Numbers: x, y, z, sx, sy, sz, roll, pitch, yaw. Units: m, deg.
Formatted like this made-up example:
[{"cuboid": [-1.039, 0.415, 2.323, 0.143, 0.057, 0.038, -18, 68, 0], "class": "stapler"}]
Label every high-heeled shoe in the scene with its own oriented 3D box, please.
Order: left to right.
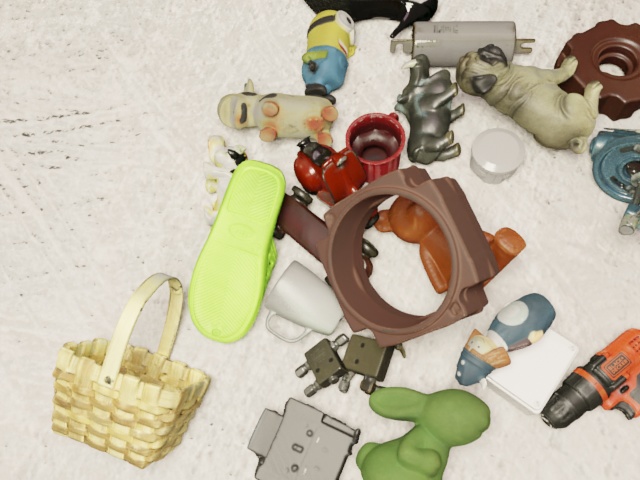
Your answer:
[{"cuboid": [0.091, -0.455, 0.992, 0.249, 0.086, 0.145, 32, 71, 12], "class": "high-heeled shoe"}]

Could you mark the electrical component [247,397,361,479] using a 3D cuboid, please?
[{"cuboid": [-0.025, 0.279, 0.717, 0.134, 0.058, 0.115, 19, 69, 12], "class": "electrical component"}]

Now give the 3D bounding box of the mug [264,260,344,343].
[{"cuboid": [-0.021, 0.100, 0.777, 0.107, 0.080, 0.109, 30, 68, 6], "class": "mug"}]

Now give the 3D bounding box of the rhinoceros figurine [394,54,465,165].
[{"cuboid": [0.179, -0.215, 0.887, 0.112, 0.073, 0.190, -6, 75, 27], "class": "rhinoceros figurine"}]

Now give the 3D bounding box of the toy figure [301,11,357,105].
[{"cuboid": [0.009, -0.325, 0.946, 0.089, 0.082, 0.180, 12, 72, 8], "class": "toy figure"}]

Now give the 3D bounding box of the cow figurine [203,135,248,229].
[{"cuboid": [-0.140, -0.097, 0.874, 0.098, 0.068, 0.167, -4, 71, -2], "class": "cow figurine"}]

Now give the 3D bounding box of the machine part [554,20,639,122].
[{"cuboid": [0.488, -0.285, 0.895, 0.179, 0.056, 0.179, -3, 67, 6], "class": "machine part"}]

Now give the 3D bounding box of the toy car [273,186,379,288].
[{"cuboid": [-0.002, -0.003, 0.831, 0.202, 0.053, 0.089, 39, 97, 20], "class": "toy car"}]

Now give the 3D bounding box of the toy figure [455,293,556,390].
[{"cuboid": [0.232, 0.127, 0.690, 0.154, 0.064, 0.058, -35, 92, -12], "class": "toy figure"}]

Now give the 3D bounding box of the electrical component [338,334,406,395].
[{"cuboid": [0.076, 0.173, 0.759, 0.078, 0.045, 0.102, 0, 62, 36], "class": "electrical component"}]

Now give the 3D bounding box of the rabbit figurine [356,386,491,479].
[{"cuboid": [0.137, 0.255, 0.681, 0.170, 0.121, 0.159, -51, 50, 1], "class": "rabbit figurine"}]

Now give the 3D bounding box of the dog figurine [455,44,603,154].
[{"cuboid": [0.306, -0.207, 0.814, 0.190, 0.121, 0.172, -1, 48, -20], "class": "dog figurine"}]

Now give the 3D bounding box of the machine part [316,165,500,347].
[{"cuboid": [0.105, 0.023, 0.691, 0.201, 0.087, 0.201, -29, 79, 34], "class": "machine part"}]

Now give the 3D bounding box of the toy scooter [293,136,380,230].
[{"cuboid": [0.017, -0.102, 0.809, 0.075, 0.135, 0.184, -40, 56, -10], "class": "toy scooter"}]

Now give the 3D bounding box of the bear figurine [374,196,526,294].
[{"cuboid": [0.176, -0.010, 0.778, 0.120, 0.132, 0.196, -39, 76, -8], "class": "bear figurine"}]

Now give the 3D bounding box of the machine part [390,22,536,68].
[{"cuboid": [0.244, -0.337, 0.927, 0.243, 0.079, 0.079, 3, 69, 6], "class": "machine part"}]

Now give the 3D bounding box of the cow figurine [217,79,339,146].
[{"cuboid": [-0.073, -0.213, 0.897, 0.195, 0.085, 0.127, 3, 28, -6], "class": "cow figurine"}]

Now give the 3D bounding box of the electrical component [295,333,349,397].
[{"cuboid": [0.009, 0.175, 0.758, 0.094, 0.021, 0.063, -39, 45, 5], "class": "electrical component"}]

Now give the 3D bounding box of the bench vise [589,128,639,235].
[{"cuboid": [0.492, -0.084, 0.767, 0.224, 0.128, 0.240, 25, 55, 22], "class": "bench vise"}]
